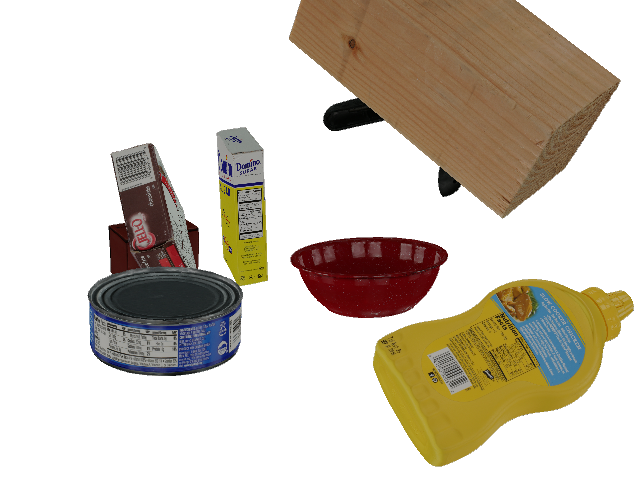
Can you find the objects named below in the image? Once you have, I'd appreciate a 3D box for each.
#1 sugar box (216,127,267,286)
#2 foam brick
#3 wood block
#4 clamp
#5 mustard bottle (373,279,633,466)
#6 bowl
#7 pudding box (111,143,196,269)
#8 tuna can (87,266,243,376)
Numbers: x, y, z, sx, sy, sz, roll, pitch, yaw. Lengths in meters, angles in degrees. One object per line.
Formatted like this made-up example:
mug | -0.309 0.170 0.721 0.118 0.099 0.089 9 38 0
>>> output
sugar box | -0.098 -0.042 1.324 0.048 0.176 0.093 -10 25 -14
foam brick | -0.167 0.010 1.071 0.078 0.051 0.053 -11 22 -28
wood block | 0.089 -0.126 0.745 0.090 0.206 0.091 -35 -21 -37
clamp | 0.128 -0.127 0.969 0.209 0.036 0.165 -34 48 -14
mustard bottle | 0.140 0.079 0.760 0.191 0.096 0.058 -22 -30 -15
bowl | 0.051 0.040 1.094 0.162 0.055 0.162 -2 13 0
pudding box | -0.131 -0.009 0.862 0.039 0.113 0.090 -17 -39 0
tuna can | -0.087 0.044 0.600 0.086 0.034 0.086 2 18 -1
